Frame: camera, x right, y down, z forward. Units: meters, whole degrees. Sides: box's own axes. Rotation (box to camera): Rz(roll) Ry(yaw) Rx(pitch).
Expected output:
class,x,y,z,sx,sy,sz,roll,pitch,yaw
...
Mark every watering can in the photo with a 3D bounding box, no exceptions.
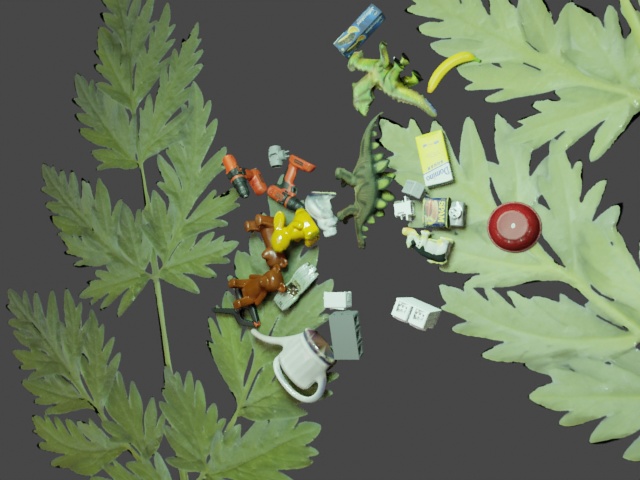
class,x,y,z,sx,sy,sz,roll,pitch,yaw
watering can,-0.086,0.390,1.790,0.223,0.103,0.352,-45,68,11

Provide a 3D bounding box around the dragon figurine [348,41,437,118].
class,x,y,z,sx,sy,sz,roll,pitch,yaw
dragon figurine,0.222,-0.531,1.813,0.239,0.122,0.416,-38,66,33

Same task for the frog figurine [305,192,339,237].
class,x,y,z,sx,sy,sz,roll,pitch,yaw
frog figurine,0.006,-0.092,1.820,0.138,0.123,0.159,9,97,58
